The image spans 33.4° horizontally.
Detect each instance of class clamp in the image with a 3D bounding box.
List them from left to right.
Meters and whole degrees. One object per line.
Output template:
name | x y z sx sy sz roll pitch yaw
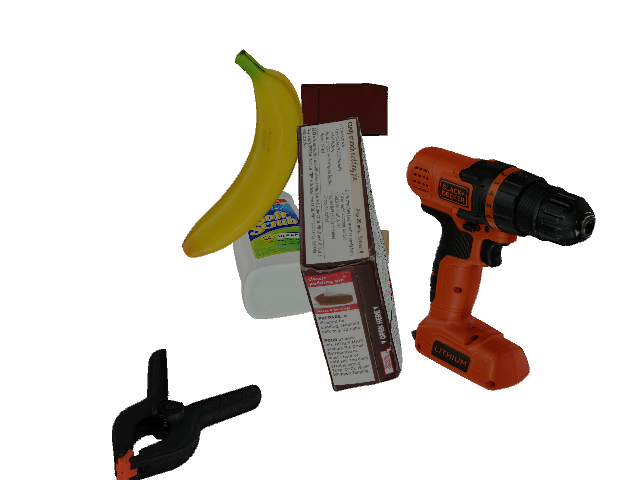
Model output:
clamp | -0.148 0.161 1.001 0.120 0.039 0.171 19 30 26

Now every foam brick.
foam brick | 0.024 -0.133 1.091 0.078 0.051 0.053 -3 13 -19

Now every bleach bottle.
bleach bottle | -0.063 -0.004 1.228 0.102 0.068 0.251 -7 29 -13

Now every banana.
banana | -0.057 -0.061 0.858 0.069 0.198 0.037 17 33 -5

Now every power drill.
power drill | 0.143 0.026 0.891 0.057 0.188 0.185 -13 26 -35

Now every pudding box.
pudding box | 0.013 0.005 0.548 0.039 0.090 0.113 -11 42 5

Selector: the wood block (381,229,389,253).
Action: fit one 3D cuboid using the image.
wood block | 0.056 0.060 1.647 0.091 0.090 0.206 3 23 5
